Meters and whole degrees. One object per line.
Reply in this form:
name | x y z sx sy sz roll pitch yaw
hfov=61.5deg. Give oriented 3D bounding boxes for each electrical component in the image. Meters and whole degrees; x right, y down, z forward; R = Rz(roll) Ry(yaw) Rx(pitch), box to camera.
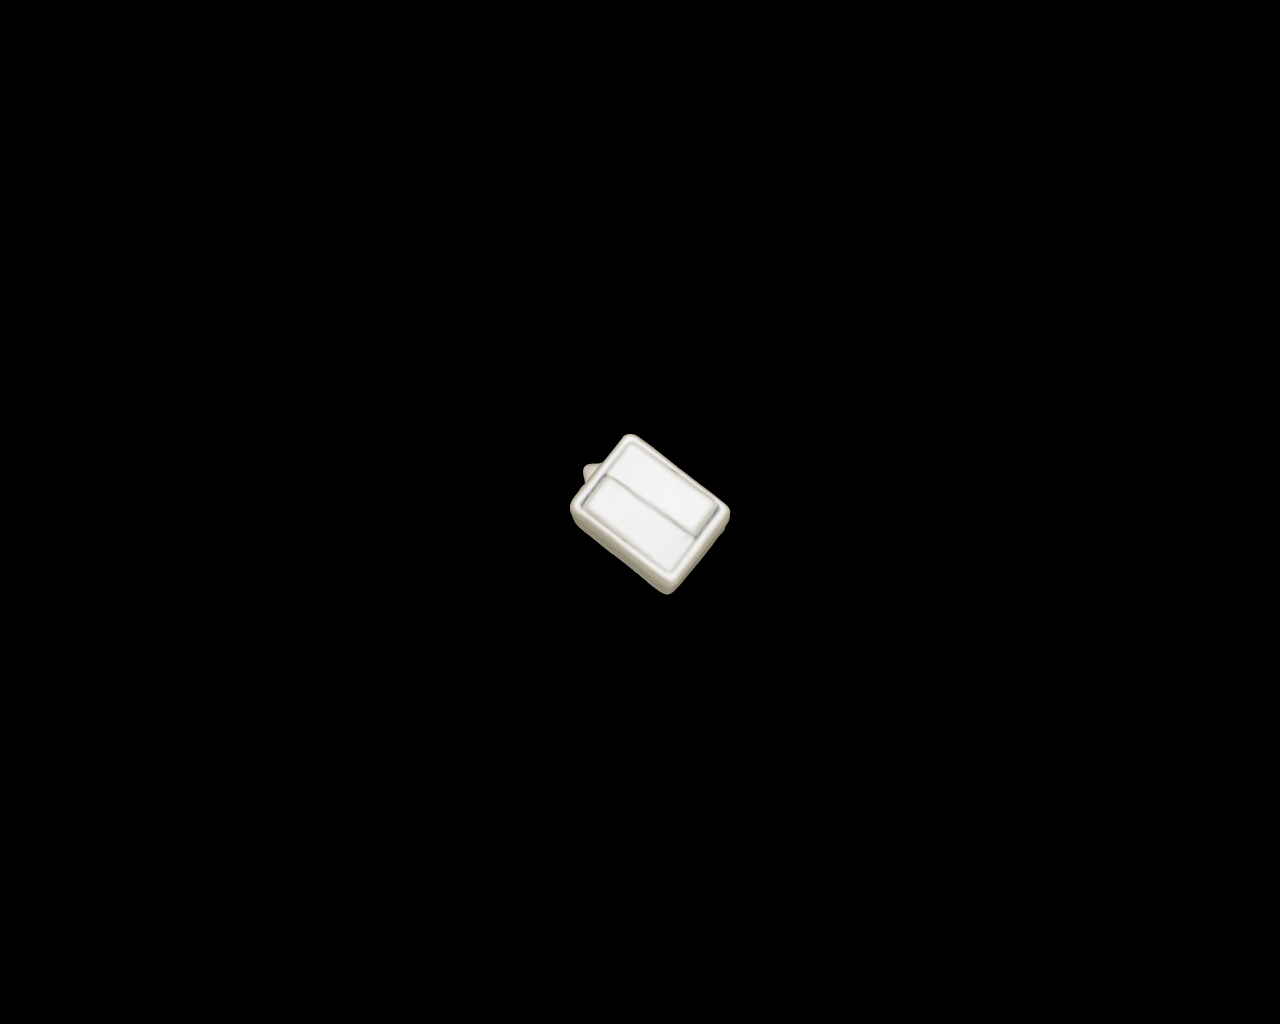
electrical component | 0.001 -0.003 0.650 0.096 0.062 0.061 38 -9 7
